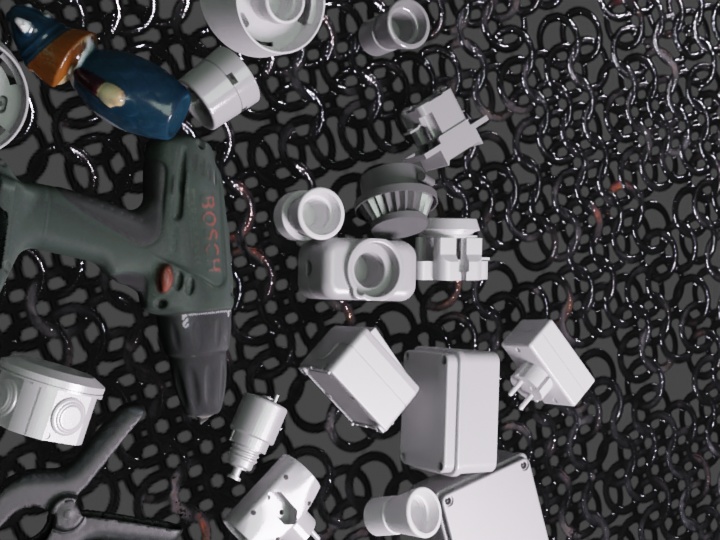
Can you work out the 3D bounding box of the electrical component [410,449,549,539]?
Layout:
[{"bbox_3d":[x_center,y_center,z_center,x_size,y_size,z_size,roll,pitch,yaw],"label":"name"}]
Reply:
[{"bbox_3d":[0.115,0.238,1.017,0.109,0.056,0.108,-18,98,-28],"label":"electrical component"}]

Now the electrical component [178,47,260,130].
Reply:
[{"bbox_3d":[-0.119,-0.150,0.895,0.047,0.055,0.055,-40,108,-19],"label":"electrical component"}]

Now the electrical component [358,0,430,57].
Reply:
[{"bbox_3d":[0.027,-0.215,0.969,0.044,0.065,0.044,1,89,-29],"label":"electrical component"}]

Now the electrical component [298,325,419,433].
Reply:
[{"bbox_3d":[0.005,0.097,0.955,0.096,0.062,0.061,49,68,-19],"label":"electrical component"}]

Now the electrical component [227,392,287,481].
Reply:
[{"bbox_3d":[-0.092,0.140,0.913,0.040,0.040,0.078,29,76,-26],"label":"electrical component"}]

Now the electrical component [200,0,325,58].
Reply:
[{"bbox_3d":[-0.082,-0.232,0.924,0.099,0.064,0.099,-9,106,-36],"label":"electrical component"}]

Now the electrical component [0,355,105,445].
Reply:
[{"bbox_3d":[-0.238,0.097,0.812,0.080,0.080,0.051,20,85,-27],"label":"electrical component"}]

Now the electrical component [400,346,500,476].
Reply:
[{"bbox_3d":[0.081,0.128,0.988,0.057,0.078,0.113,3,88,-32],"label":"electrical component"}]

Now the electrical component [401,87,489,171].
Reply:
[{"bbox_3d":[0.074,-0.133,1.008,0.081,0.042,0.063,-34,103,-26],"label":"electrical component"}]

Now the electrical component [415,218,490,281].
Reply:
[{"bbox_3d":[0.082,-0.020,1.003,0.078,0.058,0.057,0,93,-28],"label":"electrical component"}]

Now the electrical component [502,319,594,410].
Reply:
[{"bbox_3d":[0.174,0.103,1.056,0.075,0.047,0.083,-45,109,-24],"label":"electrical component"}]

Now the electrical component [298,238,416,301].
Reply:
[{"bbox_3d":[0.000,0.000,0.955,0.095,0.059,0.053,2,88,-29],"label":"electrical component"}]

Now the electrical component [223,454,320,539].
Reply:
[{"bbox_3d":[-0.065,0.213,0.926,0.077,0.043,0.079,-46,110,-22],"label":"electrical component"}]

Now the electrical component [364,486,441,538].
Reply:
[{"bbox_3d":[0.035,0.220,0.968,0.044,0.065,0.044,16,66,-40],"label":"electrical component"}]

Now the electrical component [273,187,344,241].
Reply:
[{"bbox_3d":[-0.046,-0.048,0.933,0.045,0.055,0.045,0,89,-29],"label":"electrical component"}]

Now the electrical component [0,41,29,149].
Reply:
[{"bbox_3d":[-0.297,-0.133,0.804,0.099,0.064,0.099,-7,106,-24],"label":"electrical component"}]
